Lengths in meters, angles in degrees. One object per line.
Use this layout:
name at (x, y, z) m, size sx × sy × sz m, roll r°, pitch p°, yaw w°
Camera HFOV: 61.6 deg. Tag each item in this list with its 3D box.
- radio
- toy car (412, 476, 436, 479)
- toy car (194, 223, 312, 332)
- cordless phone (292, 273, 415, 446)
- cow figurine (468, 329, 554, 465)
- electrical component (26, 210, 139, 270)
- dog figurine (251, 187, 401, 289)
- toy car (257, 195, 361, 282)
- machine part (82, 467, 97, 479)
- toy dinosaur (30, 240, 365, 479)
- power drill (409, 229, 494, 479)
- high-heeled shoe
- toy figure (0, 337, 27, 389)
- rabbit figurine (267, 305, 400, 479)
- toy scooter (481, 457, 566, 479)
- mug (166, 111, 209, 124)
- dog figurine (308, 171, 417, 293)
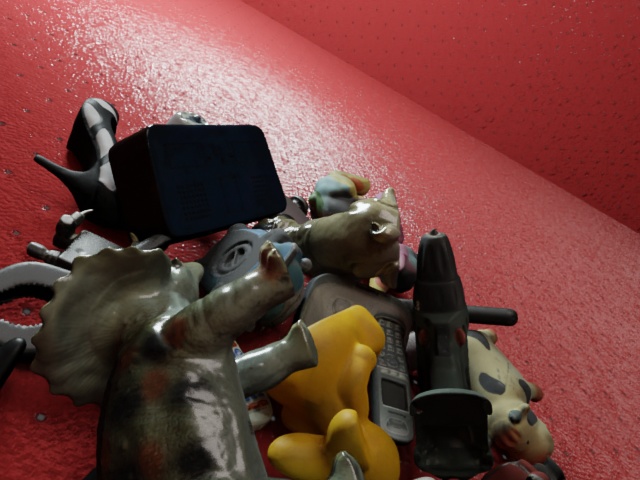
radio at (-0.144, -0.074, 0.677) m, size 0.229 × 0.073 × 0.131 m, roll -21°, pitch 95°, yaw -59°
toy car at (0.035, 0.244, 0.421) m, size 0.201 × 0.073 × 0.056 m, roll 0°, pitch 44°, yaw -48°
toy car at (-0.074, 0.049, 0.611) m, size 0.162 × 0.109 × 0.102 m, roll 13°, pitch -35°, yaw 56°
cordless phone at (0.039, 0.138, 0.612) m, size 0.146 × 0.088 × 0.184 m, roll 22°, pitch 37°, yaw -20°
cow figurine at (0.230, 0.200, 0.701) m, size 0.127 × 0.085 × 0.195 m, roll 16°, pitch 32°, yaw -41°
electrical component at (-0.237, 0.011, 0.561) m, size 0.102 × 0.045 × 0.078 m, roll 30°, pitch 25°, yaw -4°
dog figurine at (-0.001, 0.002, 0.665) m, size 0.191 × 0.172 × 0.121 m, roll 0°, pitch 69°, yaw 0°
toy car at (-0.018, 0.005, 0.803) m, size 0.202 × 0.053 × 0.089 m, roll 46°, pitch 40°, yaw 18°
machine part at (-0.142, 0.179, 0.385) m, size 0.084 × 0.039 × 0.139 m, roll 25°, pitch 28°, yaw 4°
toy dinosaur at (-0.075, 0.142, 0.343) m, size 0.131 × 0.192 × 0.405 m, roll 73°, pitch -5°, yaw -55°
power drill at (0.130, 0.127, 0.576) m, size 0.086 × 0.231 × 0.207 m, roll -6°, pitch 22°, yaw 5°
high-heeled shoe at (-0.262, -0.103, 0.701) m, size 0.145 × 0.086 × 0.249 m, roll 32°, pitch 28°, yaw -15°
toy figure at (-0.303, 0.064, 0.359) m, size 0.180 × 0.082 × 0.089 m, roll 28°, pitch 24°, yaw -15°
rabbit figurine at (0.021, 0.161, 0.497) m, size 0.173 × 0.122 × 0.162 m, roll 64°, pitch 10°, yaw 6°
toy scooter at (0.183, 0.249, 0.506) m, size 0.184 × 0.135 × 0.075 m, roll 1°, pitch 38°, yaw -49°
mug at (-0.195, -0.122, 0.769) m, size 0.081 × 0.107 × 0.110 m, roll 3°, pitch 36°, yaw -43°
dog figurine at (0.073, -0.002, 0.859) m, size 0.191 × 0.108 × 0.219 m, roll 23°, pitch 30°, yaw -19°
